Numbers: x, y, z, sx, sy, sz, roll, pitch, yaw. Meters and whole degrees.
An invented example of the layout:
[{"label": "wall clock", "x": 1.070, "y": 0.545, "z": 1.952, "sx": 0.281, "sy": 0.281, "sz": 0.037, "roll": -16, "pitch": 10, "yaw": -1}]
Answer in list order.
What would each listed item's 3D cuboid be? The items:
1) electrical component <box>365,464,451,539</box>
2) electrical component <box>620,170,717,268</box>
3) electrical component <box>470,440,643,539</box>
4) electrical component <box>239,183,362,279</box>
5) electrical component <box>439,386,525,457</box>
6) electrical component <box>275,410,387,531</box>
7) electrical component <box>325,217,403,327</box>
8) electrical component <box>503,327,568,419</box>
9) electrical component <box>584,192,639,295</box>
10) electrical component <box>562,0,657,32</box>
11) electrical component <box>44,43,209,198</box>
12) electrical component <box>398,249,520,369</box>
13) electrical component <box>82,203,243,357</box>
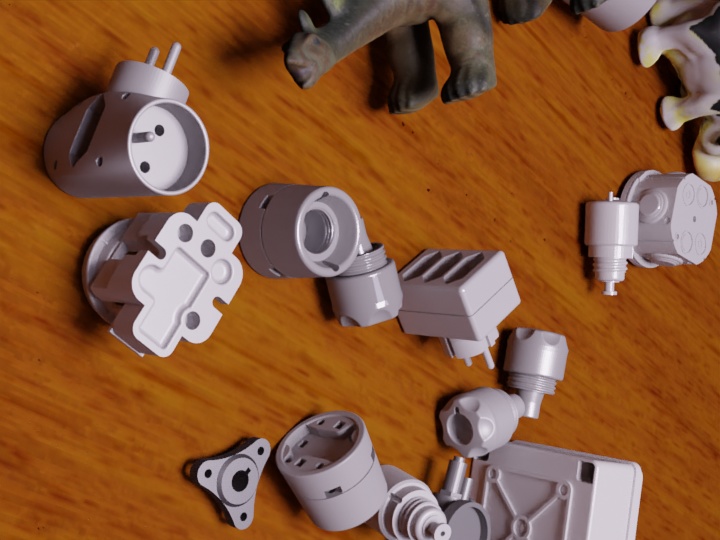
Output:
[{"label": "electrical component", "x": 0.028, "y": 0.147, "z": 0.656, "sx": 0.040, "sy": 0.078, "sz": 0.040, "roll": -6, "pitch": 101, "yaw": -30}, {"label": "electrical component", "x": 0.249, "y": -0.041, "z": 0.873, "sx": 0.080, "sy": 0.051, "sz": 0.080, "roll": -3, "pitch": 94, "yaw": -44}, {"label": "electrical component", "x": 0.126, "y": 0.175, "z": 0.727, "sx": 0.056, "sy": 0.109, "sz": 0.108, "roll": 14, "pitch": 82, "yaw": -41}, {"label": "electrical component", "x": -0.032, "y": -0.022, "z": 0.605, "sx": 0.055, "sy": 0.047, "sz": 0.055, "roll": -3, "pitch": 94, "yaw": -44}, {"label": "electrical component", "x": 0.087, "y": 0.100, "z": 0.730, "sx": 0.062, "sy": 0.043, "sz": 0.043, "roll": -13, "pitch": 101, "yaw": -45}, {"label": "electrical component", "x": -0.015, "y": 0.117, "z": 0.625, "sx": 0.055, "sy": 0.055, "sz": 0.047, "roll": -43, "pitch": 124, "yaw": -34}, {"label": "electrical component", "x": 0.000, "y": 0.000, "z": 0.640, "sx": 0.043, "sy": 0.043, "sz": 0.062, "roll": -25, "pitch": 108, "yaw": -40}, {"label": "electrical component", "x": 0.123, "y": 0.073, "z": 0.763, "sx": 0.043, "sy": 0.043, "sz": 0.062, "roll": 15, "pitch": 83, "yaw": -43}, {"label": "electrical component", "x": 0.193, "y": -0.020, "z": 0.828, "sx": 0.040, "sy": 0.040, "sz": 0.078, "roll": 0, "pitch": 92, "yaw": -44}, {"label": "electrical component", "x": 0.183, "y": -0.226, "z": 0.772, "sx": 0.064, "sy": 0.099, "sz": 0.099, "roll": 15, "pitch": 82, "yaw": -37}, {"label": "electrical component", "x": -0.106, "y": -0.072, "z": 0.511, "sx": 0.043, "sy": 0.077, "sz": 0.079, "roll": 31, "pitch": 71, "yaw": -40}, {"label": "electrical component", "x": 0.065, "y": 0.031, "z": 0.689, "sx": 0.047, "sy": 0.066, "sz": 0.076, "roll": -39, "pitch": 118, "yaw": -35}, {"label": "electrical component", "x": -0.101, "y": 0.003, "z": 0.533, "sx": 0.058, "sy": 0.057, "sz": 0.078, "roll": 45, "pitch": 62, "yaw": -36}]
